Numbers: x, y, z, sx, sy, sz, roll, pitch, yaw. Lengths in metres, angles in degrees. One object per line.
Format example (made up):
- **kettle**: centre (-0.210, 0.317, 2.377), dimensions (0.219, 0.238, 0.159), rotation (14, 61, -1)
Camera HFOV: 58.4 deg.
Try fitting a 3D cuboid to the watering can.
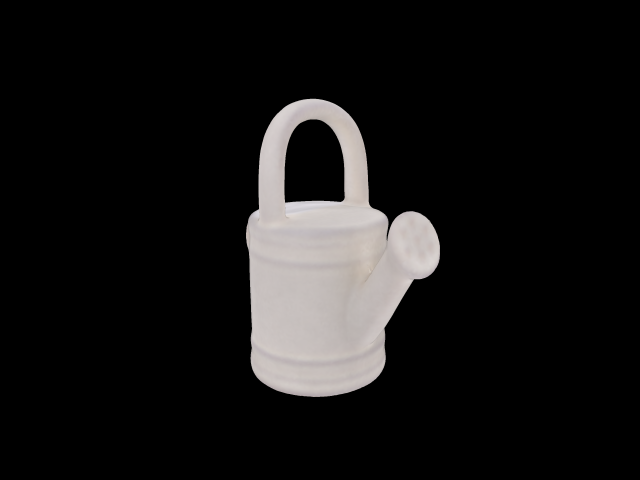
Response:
- **watering can**: centre (0.005, 0.001, 0.402), dimensions (0.172, 0.194, 0.101), rotation (7, 16, 26)
